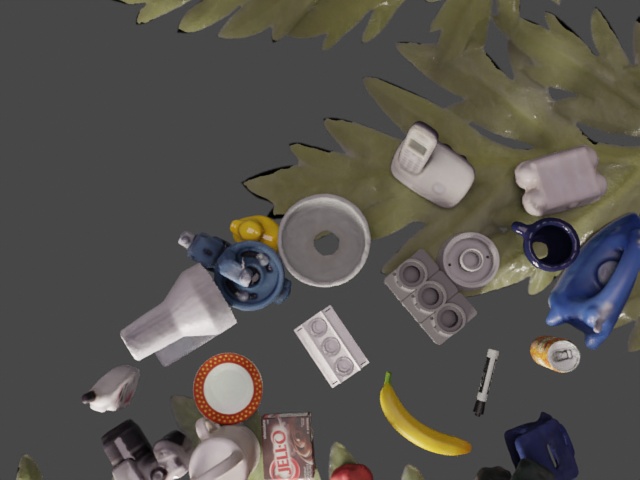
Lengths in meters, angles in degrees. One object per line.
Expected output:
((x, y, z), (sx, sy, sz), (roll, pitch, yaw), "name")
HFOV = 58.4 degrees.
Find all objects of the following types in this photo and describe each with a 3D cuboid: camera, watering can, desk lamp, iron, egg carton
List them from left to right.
((-0.316, 0.383, 1.010), (0.143, 0.101, 0.137), (-35, 82, 0), "camera")
((-0.234, 0.137, 0.974), (0.203, 0.213, 0.118), (-34, 82, 0), "desk lamp")
((-0.160, 0.381, 0.952), (0.172, 0.194, 0.101), (39, 88, 7), "watering can")
((0.429, -0.105, 1.024), (0.150, 0.069, 0.107), (-17, 83, 2), "egg carton")
((0.495, 0.053, 0.965), (0.118, 0.141, 0.258), (30, 87, 7), "iron")

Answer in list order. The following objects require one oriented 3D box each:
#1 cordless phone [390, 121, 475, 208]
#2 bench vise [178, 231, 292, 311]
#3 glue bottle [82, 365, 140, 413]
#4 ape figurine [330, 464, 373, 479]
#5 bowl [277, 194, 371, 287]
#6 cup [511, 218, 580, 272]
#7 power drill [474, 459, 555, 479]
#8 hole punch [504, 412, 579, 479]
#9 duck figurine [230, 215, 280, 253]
((0.199, -0.134, 0.986), (0.147, 0.185, 0.094), (32, 87, 7), "cordless phone")
((-0.159, 0.053, 0.974), (0.207, 0.220, 0.121), (11, 85, 6), "bench vise")
((-0.367, 0.263, 0.990), (0.037, 0.173, 0.078), (14, 85, 6), "glue bottle")
((0.057, 0.428, 0.982), (0.076, 0.092, 0.078), (-28, 82, 1), "ape figurine")
((0.010, 0.004, 1.040), (0.167, 0.075, 0.167), (0, 84, 4), "bowl")
((0.381, 0.006, 1.002), (0.117, 0.095, 0.092), (28, 87, 7), "cup")
((0.286, 0.448, 0.904), (0.075, 0.208, 0.230), (26, 86, 7), "power drill")
((0.378, 0.361, 0.966), (0.101, 0.091, 0.108), (-21, 83, 2), "hole punch")
((-0.116, -0.011, 1.046), (0.104, 0.086, 0.077), (19, 85, 6), "duck figurine")
